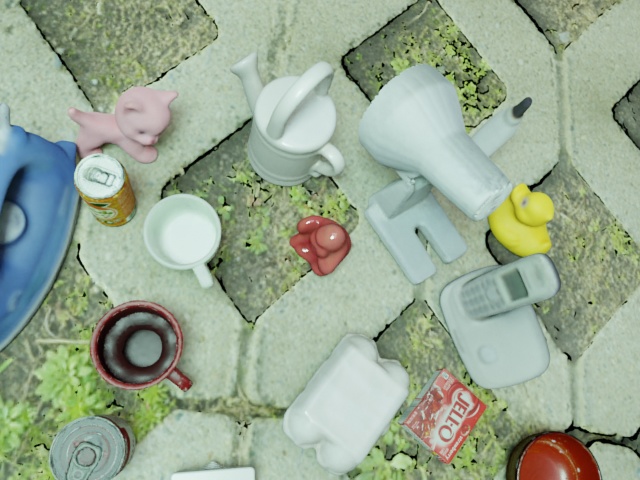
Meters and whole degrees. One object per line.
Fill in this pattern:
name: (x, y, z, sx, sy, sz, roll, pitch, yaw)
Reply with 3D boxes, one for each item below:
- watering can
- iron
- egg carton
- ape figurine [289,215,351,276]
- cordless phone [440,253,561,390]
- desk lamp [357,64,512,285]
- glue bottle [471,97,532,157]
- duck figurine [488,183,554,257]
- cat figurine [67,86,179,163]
watering can: (-0.037, -0.148, 0.683, 0.173, 0.194, 0.101, 24, 71, -4)
iron: (-0.340, -0.011, 0.608, 0.119, 0.141, 0.258, 7, 73, -10)
egg carton: (0.034, 0.190, 0.668, 0.107, 0.069, 0.150, 39, 70, 1)
ape figurine: (0.006, 0.003, 0.704, 0.076, 0.092, 0.078, -1, 74, -12)
cordless phone: (0.228, 0.095, 0.675, 0.094, 0.185, 0.147, -20, 79, -16)
desk lamp: (0.130, -0.074, 0.687, 0.118, 0.213, 0.203, -32, 83, -18)
glue bottle: (0.229, -0.140, 0.748, 0.037, 0.173, 0.078, 46, 71, 4)
duck figurine: (0.283, -0.030, 0.774, 0.078, 0.086, 0.104, -29, 82, -18)
cat figurine: (-0.232, -0.144, 0.682, 0.128, 0.117, 0.067, -2, 75, -12)
